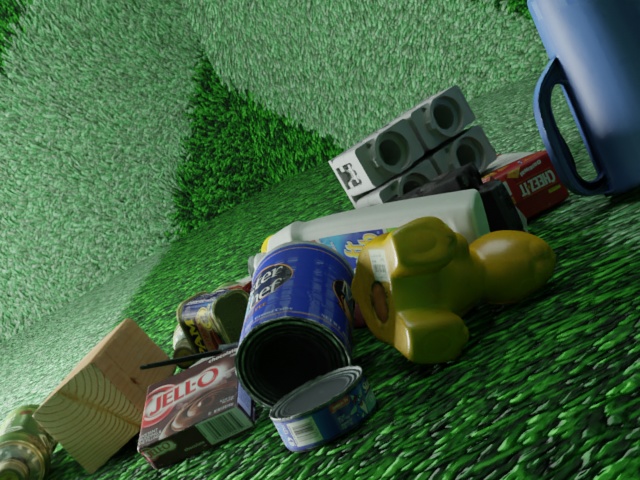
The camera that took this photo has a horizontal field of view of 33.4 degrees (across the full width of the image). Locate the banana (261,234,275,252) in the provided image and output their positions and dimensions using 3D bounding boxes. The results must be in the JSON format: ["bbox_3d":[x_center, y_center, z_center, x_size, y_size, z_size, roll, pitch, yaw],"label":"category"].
[{"bbox_3d":[-0.019,0.003,1.252,0.069,0.037,0.198,-10,-4,-41],"label":"banana"}]

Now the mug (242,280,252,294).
[{"bbox_3d":[-0.031,0.070,1.277,0.093,0.081,0.117,-24,9,21],"label":"mug"}]

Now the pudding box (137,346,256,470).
[{"bbox_3d":[-0.116,0.160,1.020,0.114,0.039,0.090,-24,32,14],"label":"pudding box"}]

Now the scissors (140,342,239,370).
[{"bbox_3d":[-0.082,0.113,1.137,0.201,0.016,0.096,-6,-13,-35],"label":"scissors"}]

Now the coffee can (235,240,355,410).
[{"bbox_3d":[-0.019,0.077,0.980,0.103,0.102,0.140,-25,24,16],"label":"coffee can"}]

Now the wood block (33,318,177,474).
[{"bbox_3d":[-0.236,0.169,1.207,0.090,0.091,0.206,-42,6,7],"label":"wood block"}]

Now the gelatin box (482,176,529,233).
[{"bbox_3d":[0.180,-0.026,1.193,0.073,0.089,0.030,-23,43,28],"label":"gelatin box"}]

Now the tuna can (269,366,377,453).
[{"bbox_3d":[0.003,0.139,0.878,0.086,0.034,0.086,-26,7,3],"label":"tuna can"}]

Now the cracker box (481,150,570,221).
[{"bbox_3d":[0.194,-0.046,1.352,0.164,0.072,0.214,-27,7,-9],"label":"cracker box"}]

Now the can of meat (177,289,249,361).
[{"bbox_3d":[-0.108,0.107,1.225,0.057,0.102,0.084,-31,11,-34],"label":"can of meat"}]

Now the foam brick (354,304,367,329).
[{"bbox_3d":[0.049,0.063,1.174,0.052,0.051,0.078,-32,9,-34],"label":"foam brick"}]

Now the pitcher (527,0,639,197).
[{"bbox_3d":[0.310,-0.172,1.146,0.145,0.243,0.149,-25,1,40],"label":"pitcher"}]

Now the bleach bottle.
[{"bbox_3d":[0.048,0.018,1.096,0.251,0.102,0.068,-10,19,20],"label":"bleach bottle"}]

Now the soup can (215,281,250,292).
[{"bbox_3d":[-0.087,0.086,1.328,0.069,0.068,0.102,-21,-6,35],"label":"soup can"}]

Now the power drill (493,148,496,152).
[{"bbox_3d":[0.153,-0.060,1.520,0.187,0.057,0.185,-29,-10,-27],"label":"power drill"}]

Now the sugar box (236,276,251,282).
[{"bbox_3d":[-0.085,0.073,1.596,0.176,0.048,0.093,-20,9,17],"label":"sugar box"}]
